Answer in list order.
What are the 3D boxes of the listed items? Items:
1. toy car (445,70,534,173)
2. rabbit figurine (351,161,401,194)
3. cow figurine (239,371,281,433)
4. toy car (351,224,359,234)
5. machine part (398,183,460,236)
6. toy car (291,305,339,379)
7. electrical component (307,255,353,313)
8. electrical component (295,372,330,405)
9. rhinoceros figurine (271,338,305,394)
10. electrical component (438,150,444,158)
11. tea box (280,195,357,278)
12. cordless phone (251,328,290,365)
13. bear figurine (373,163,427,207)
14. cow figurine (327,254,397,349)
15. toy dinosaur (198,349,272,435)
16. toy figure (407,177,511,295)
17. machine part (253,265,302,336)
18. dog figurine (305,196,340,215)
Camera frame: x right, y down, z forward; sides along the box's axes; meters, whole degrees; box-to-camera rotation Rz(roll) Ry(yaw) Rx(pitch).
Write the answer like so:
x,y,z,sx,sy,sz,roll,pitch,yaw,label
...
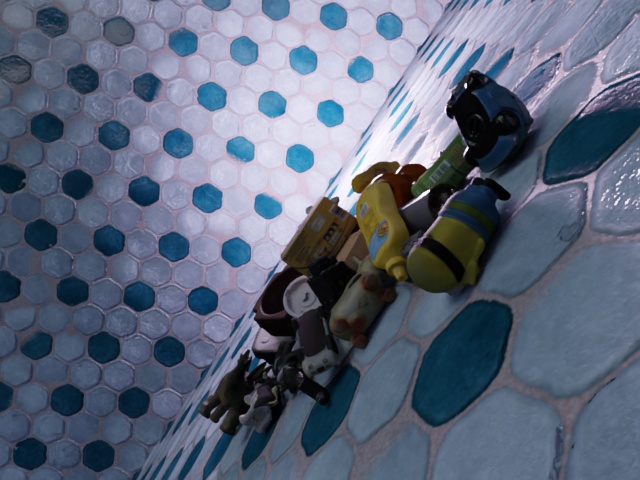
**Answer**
x,y,z,sx,sy,sz,roll,pitch,yaw,label
0.282,-0.194,0.869,0.103,0.162,0.109,-10,-24,-27,toy car
0.150,-0.132,1.425,0.162,0.122,0.173,-58,-11,-33,rabbit figurine
-0.123,0.350,1.217,0.098,0.068,0.167,-54,8,13,cow figurine
0.119,-0.044,1.275,0.202,0.053,0.089,-35,-2,1,toy car
0.184,-0.039,0.950,0.079,0.079,0.243,-59,9,-20,machine part
-0.010,0.189,1.030,0.073,0.056,0.202,-25,21,3,toy car
0.028,0.096,1.097,0.058,0.134,0.115,-31,-3,-22,electrical component
-0.015,0.262,0.952,0.021,0.063,0.094,-56,9,-2,electrical component
-0.065,0.276,1.164,0.112,0.073,0.190,-56,7,-14,rhinoceros figurine
0.255,-0.141,1.075,0.102,0.045,0.078,-64,-18,-59,electrical component
-0.002,-0.004,1.185,0.169,0.098,0.068,-54,8,2,tea box
-0.094,0.243,1.464,0.184,0.088,0.147,-45,12,27,cordless phone
0.179,-0.096,1.156,0.196,0.120,0.131,-20,-73,-59,bear figurine
0.083,0.096,0.995,0.195,0.085,0.127,-58,14,-11,cow figurine
-0.208,0.374,1.344,0.198,0.105,0.471,-56,-6,-22,toy dinosaur
0.188,-0.007,0.743,0.180,0.089,0.082,-59,1,-8,toy figure
-0.064,0.152,1.398,0.201,0.087,0.201,-12,40,46,machine part
0.049,0.001,1.444,0.121,0.190,0.172,-11,50,24,dog figurine
